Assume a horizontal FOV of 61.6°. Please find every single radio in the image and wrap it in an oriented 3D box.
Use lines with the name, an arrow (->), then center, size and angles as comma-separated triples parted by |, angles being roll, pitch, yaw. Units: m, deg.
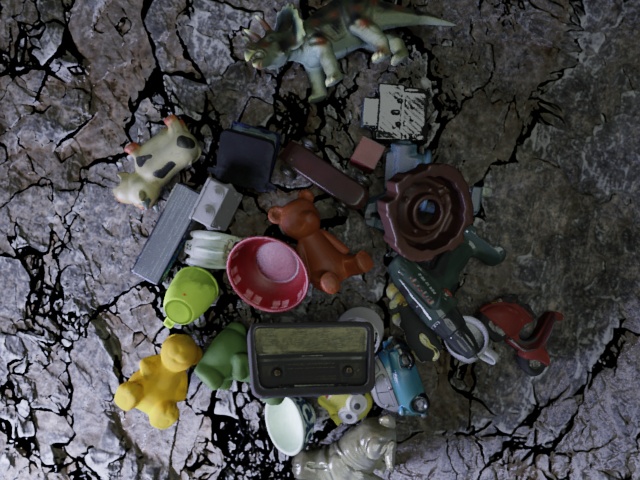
radio -> -0.017, 0.219, 0.983 | 0.230, 0.073, 0.131 | 0, 73, -9

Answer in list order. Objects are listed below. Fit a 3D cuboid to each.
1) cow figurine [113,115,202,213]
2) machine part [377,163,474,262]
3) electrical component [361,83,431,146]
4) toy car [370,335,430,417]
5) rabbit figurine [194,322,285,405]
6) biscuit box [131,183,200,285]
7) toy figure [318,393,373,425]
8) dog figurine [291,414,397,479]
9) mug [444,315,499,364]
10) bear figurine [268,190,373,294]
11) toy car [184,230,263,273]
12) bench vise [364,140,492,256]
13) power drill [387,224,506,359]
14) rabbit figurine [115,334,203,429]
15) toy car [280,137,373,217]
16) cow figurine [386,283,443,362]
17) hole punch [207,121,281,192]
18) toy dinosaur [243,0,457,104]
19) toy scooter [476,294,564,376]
cow figurine -> -0.321, -0.139, 1.057 | 0.195, 0.085, 0.127 | -37, 85, -1
machine part -> 0.188, -0.052, 0.960 | 0.179, 0.056, 0.179 | -4, 104, -16
electrical component -> 0.149, -0.248, 1.071 | 0.134, 0.058, 0.114 | 2, 89, -1
toy car -> 0.143, 0.274, 1.044 | 0.103, 0.109, 0.161 | -22, 106, -3
rabbit figurine -> -0.128, 0.247, 1.049 | 0.170, 0.121, 0.159 | 28, 69, 13
biscuit box -> -0.298, -0.012, 1.068 | 0.063, 0.059, 0.202 | 29, 90, -2
toy figure -> 0.024, 0.285, 1.067 | 0.180, 0.089, 0.082 | 37, 125, 8
dog figurine -> 0.046, 0.405, 1.048 | 0.191, 0.121, 0.172 | 9, 93, 0
mug -> 0.296, 0.205, 1.047 | 0.110, 0.107, 0.081 | 25, 75, 21
bear figurine -> -0.004, -0.002, 1.042 | 0.120, 0.132, 0.195 | -28, 96, -24
toy car -> -0.170, 0.026, 1.072 | 0.202, 0.056, 0.073 | 8, 91, -1
bench vise -> 0.209, -0.078, 1.046 | 0.241, 0.129, 0.223 | 4, 94, 3
power drill -> 0.259, 0.082, 1.019 | 0.232, 0.086, 0.207 | 42, 76, 17
rabbit figurine -> -0.281, 0.246, 1.025 | 0.122, 0.162, 0.173 | 33, 112, 1
toy car -> 0.010, -0.126, 1.063 | 0.202, 0.053, 0.089 | 35, 92, 18
cow figurine -> 0.181, 0.159, 1.057 | 0.068, 0.098, 0.167 | -30, 85, 4
hole punch -> -0.141, -0.168, 1.064 | 0.142, 0.092, 0.115 | 14, 120, -4
toy dinosaur -> 0.044, -0.403, 1.043 | 0.405, 0.131, 0.192 | -26, 92, -6
toy scooter -> 0.407, 0.170, 1.072 | 0.184, 0.075, 0.135 | 42, 91, -4
